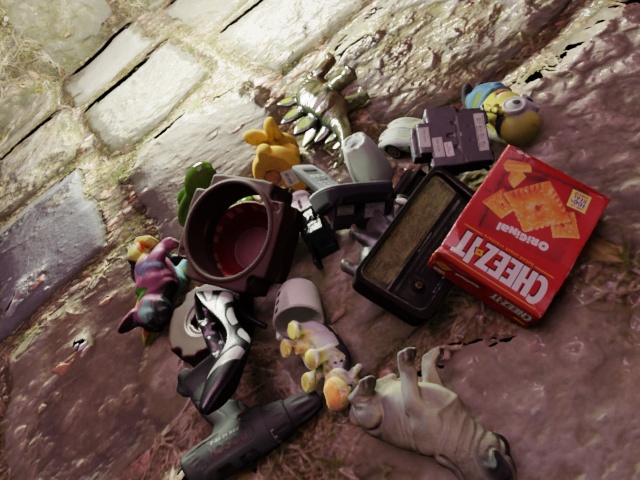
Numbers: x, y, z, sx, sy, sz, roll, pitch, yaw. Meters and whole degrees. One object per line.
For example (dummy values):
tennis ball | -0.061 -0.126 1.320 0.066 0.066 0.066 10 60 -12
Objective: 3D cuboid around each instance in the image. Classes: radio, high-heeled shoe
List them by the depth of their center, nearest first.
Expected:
radio | 0.164 0.012 0.834 0.131 0.073 0.229 36 75 8
high-heeled shoe | -0.176 0.159 0.840 0.145 0.086 0.249 20 27 6

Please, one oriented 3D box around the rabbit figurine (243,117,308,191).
rabbit figurine | -0.096 -0.183 1.177 0.122 0.162 0.173 -28 24 27

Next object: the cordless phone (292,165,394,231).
cordless phone | 0.036 -0.100 1.017 0.146 0.088 0.184 -8 32 -26

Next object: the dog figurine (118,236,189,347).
dog figurine | -0.354 0.104 1.113 0.192 0.108 0.219 2 58 33

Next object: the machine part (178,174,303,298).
machine part | -0.144 -0.010 0.957 0.201 0.087 0.201 12 84 27

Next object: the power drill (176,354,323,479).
power drill | -0.129 0.261 0.857 0.232 0.085 0.207 -37 49 -10

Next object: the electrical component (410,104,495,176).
electrical component | 0.226 -0.171 0.937 0.134 0.058 0.115 -4 73 4

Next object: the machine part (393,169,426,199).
machine part | 0.191 -0.089 0.972 0.084 0.039 0.139 -45 42 -17

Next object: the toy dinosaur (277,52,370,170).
toy dinosaur | 0.012 -0.302 1.230 0.198 0.105 0.472 -39 33 8

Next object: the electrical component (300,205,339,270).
electrical component | -0.002 -0.003 0.996 0.048 0.074 0.119 -30 39 9

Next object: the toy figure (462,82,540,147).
toy figure | 0.328 -0.234 0.977 0.082 0.089 0.180 -33 35 -2

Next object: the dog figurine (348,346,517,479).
dog figurine | 0.133 0.253 0.682 0.172 0.121 0.191 -51 53 35

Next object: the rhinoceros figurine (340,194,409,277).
rhinoceros figurine | 0.110 0.004 0.918 0.112 0.073 0.190 3 56 36

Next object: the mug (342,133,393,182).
mug | 0.087 -0.164 1.052 0.081 0.107 0.110 -19 48 17

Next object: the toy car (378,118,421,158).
toy car | 0.205 -0.202 1.045 0.202 0.056 0.073 7 59 37

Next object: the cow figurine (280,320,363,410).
cow figurine | 0.016 0.190 0.819 0.168 0.098 0.068 46 126 46

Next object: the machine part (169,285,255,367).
machine part | -0.204 0.152 1.008 0.179 0.056 0.179 -19 45 20

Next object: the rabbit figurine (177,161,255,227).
rabbit figurine | -0.237 -0.097 1.160 0.159 0.170 0.121 -26 44 11
